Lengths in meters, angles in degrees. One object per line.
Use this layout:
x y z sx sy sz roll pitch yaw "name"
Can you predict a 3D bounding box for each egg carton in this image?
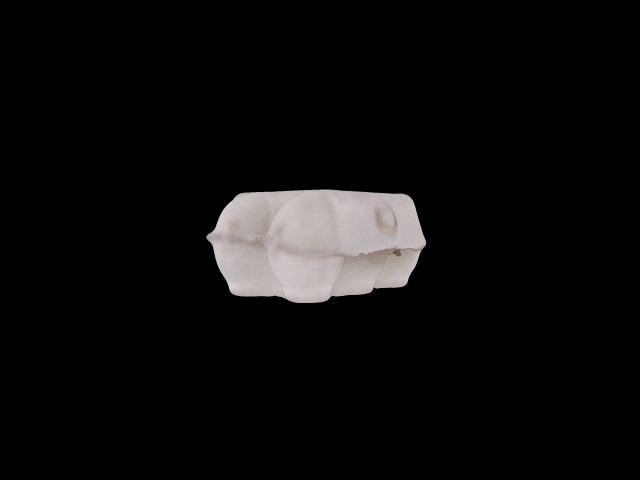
0.004 0.001 0.400 0.107 0.069 0.151 2 3 36 "egg carton"
